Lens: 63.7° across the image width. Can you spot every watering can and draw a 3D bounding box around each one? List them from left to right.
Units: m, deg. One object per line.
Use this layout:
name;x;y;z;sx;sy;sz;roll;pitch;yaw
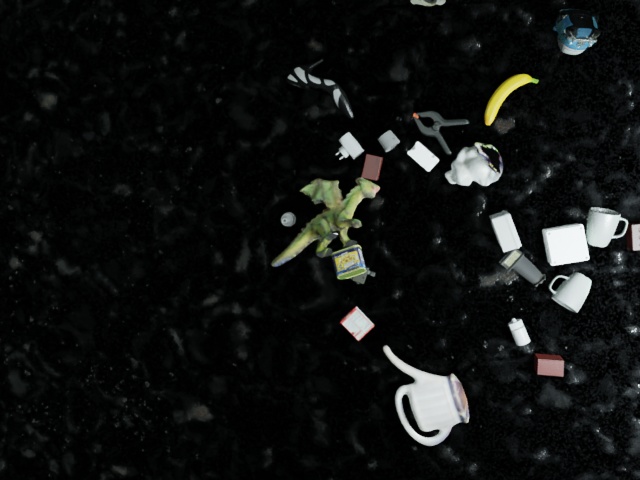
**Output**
watering can;0.341;0.483;1.642;0.223;0.104;0.347;-18;91;12

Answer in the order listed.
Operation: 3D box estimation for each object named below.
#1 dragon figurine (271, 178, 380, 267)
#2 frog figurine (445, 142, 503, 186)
dragon figurine;0.005;-0.084;1.667;0.409;0.120;0.248;-20;62;7
frog figurine;0.471;-0.218;1.576;0.137;0.125;0.156;43;139;-4
